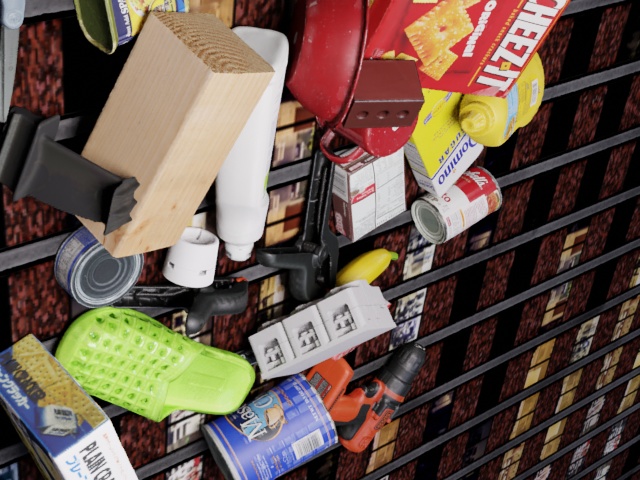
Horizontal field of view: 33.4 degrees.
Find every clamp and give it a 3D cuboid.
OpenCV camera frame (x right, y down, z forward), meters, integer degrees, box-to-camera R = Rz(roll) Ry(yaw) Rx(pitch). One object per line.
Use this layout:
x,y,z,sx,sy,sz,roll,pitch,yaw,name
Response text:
-0.126,0.067,1.138,0.171,0.120,0.039,-9,117,-47,clamp
-0.008,0.002,1.252,0.164,0.036,0.210,-62,156,-21,clamp

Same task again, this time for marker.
-0.107,0.153,1.300,0.120,0.020,0.020,-20,132,-35,marker

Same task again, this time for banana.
0.029,0.073,1.363,0.197,0.037,0.069,-43,141,-11,banana

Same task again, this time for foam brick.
0.060,-0.150,1.094,0.078,0.051,0.053,-3,157,-15,foam brick

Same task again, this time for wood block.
-0.140,-0.094,0.966,0.090,0.091,0.206,-14,143,-55,wood block

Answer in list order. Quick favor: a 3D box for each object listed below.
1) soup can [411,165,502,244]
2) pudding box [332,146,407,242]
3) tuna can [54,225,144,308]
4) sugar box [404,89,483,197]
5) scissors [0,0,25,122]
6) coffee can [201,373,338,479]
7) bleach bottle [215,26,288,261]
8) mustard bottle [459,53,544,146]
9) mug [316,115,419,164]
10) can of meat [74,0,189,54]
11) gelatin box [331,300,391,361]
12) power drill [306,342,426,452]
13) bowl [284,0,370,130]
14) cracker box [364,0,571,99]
0.178,-0.046,1.397,0.102,0.069,0.068,-30,137,-25,soup can
0.059,-0.064,1.284,0.089,0.039,0.113,-32,140,-25,pudding box
-0.221,0.025,1.070,0.086,0.034,0.086,-26,136,-29,tuna can
0.140,-0.139,1.300,0.093,0.048,0.176,-48,140,-11,sugar box
-0.265,-0.194,0.865,0.096,0.016,0.202,8,113,-47,scissors
-0.063,0.244,1.334,0.140,0.103,0.103,-28,137,-16,coffee can
-0.077,-0.083,1.085,0.102,0.068,0.251,-76,174,-55,bleach bottle
0.216,-0.166,1.295,0.191,0.058,0.096,-38,135,-52,mustard bottle
0.047,-0.134,1.180,0.117,0.082,0.093,-50,142,-3,mug
-0.164,-0.224,0.913,0.083,0.058,0.102,-32,139,-28,can of meat
0.047,0.112,1.385,0.073,0.030,0.089,-56,164,26,gelatin box
0.055,0.208,1.480,0.187,0.057,0.184,26,100,-52,power drill
0.001,-0.193,1.058,0.055,0.162,0.162,8,117,-13,bowl
0.142,-0.237,1.128,0.213,0.072,0.164,3,137,-30,cracker box
